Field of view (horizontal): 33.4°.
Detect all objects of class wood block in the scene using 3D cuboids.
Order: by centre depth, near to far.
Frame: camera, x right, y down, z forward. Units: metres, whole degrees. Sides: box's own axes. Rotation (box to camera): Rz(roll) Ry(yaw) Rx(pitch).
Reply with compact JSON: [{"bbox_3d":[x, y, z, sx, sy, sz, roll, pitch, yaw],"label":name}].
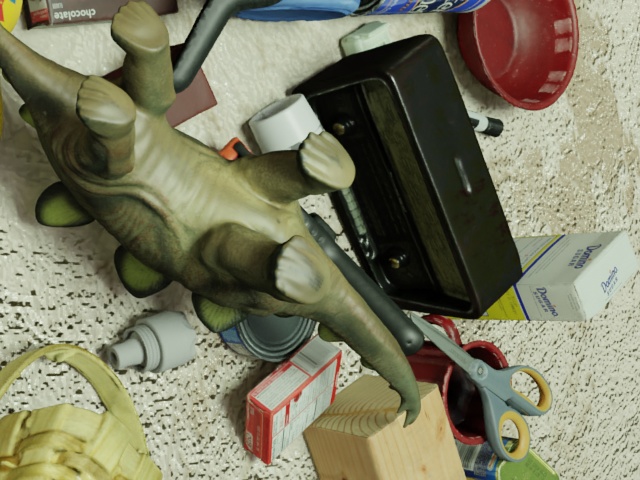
[{"bbox_3d":[0.071,0.232,0.927,0.090,0.091,0.206,-30,110,-37],"label":"wood block"}]

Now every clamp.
[{"bbox_3d":[-0.067,-0.180,0.746,0.171,0.039,0.120,-22,107,-9],"label":"clamp"},{"bbox_3d":[-0.006,0.001,0.860,0.036,0.164,0.210,-44,99,0],"label":"clamp"}]

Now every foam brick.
[{"bbox_3d":[-0.126,-0.105,0.780,0.078,0.051,0.053,-35,111,-35],"label":"foam brick"}]

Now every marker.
[{"bbox_3d":[0.135,-0.118,1.026,0.120,0.020,0.020,10,84,-40],"label":"marker"}]

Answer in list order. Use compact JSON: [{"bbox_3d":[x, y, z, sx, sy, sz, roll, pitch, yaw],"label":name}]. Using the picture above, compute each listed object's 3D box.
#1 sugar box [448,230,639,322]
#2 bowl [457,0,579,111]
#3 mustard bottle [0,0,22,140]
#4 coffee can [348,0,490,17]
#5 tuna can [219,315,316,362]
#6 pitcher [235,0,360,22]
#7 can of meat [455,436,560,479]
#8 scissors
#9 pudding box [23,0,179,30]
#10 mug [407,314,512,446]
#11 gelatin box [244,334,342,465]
[{"bbox_3d":[0.187,0.034,0.968,0.093,0.177,0.048,-38,114,-35],"label":"sugar box"},{"bbox_3d":[0.184,-0.205,1.044,0.161,0.055,0.162,0,90,-41],"label":"bowl"},{"bbox_3d":[-0.239,-0.149,0.678,0.096,0.058,0.191,14,81,-43],"label":"mustard bottle"},{"bbox_3d":[0.079,-0.247,0.922,0.140,0.103,0.103,-13,98,-40],"label":"coffee can"},{"bbox_3d":[-0.044,0.054,0.864,0.085,0.034,0.086,-1,91,-41],"label":"tuna can"},{"bbox_3d":[-0.012,-0.295,0.819,0.144,0.149,0.243,-5,97,-39],"label":"pitcher"},{"bbox_3d":[0.168,0.223,1.015,0.102,0.084,0.057,43,64,-32],"label":"can of meat"},{"bbox_3d":[0.135,0.133,0.919,0.201,0.016,0.096,22,74,-39],"label":"scissors"},{"bbox_3d":[-0.160,-0.199,0.758,0.113,0.039,0.090,-17,102,-40],"label":"pudding box"},{"bbox_3d":[0.111,0.123,0.966,0.093,0.082,0.117,-26,107,-37],"label":"mug"},{"bbox_3d":[-0.023,0.128,0.863,0.089,0.030,0.073,-39,151,-33],"label":"gelatin box"}]
